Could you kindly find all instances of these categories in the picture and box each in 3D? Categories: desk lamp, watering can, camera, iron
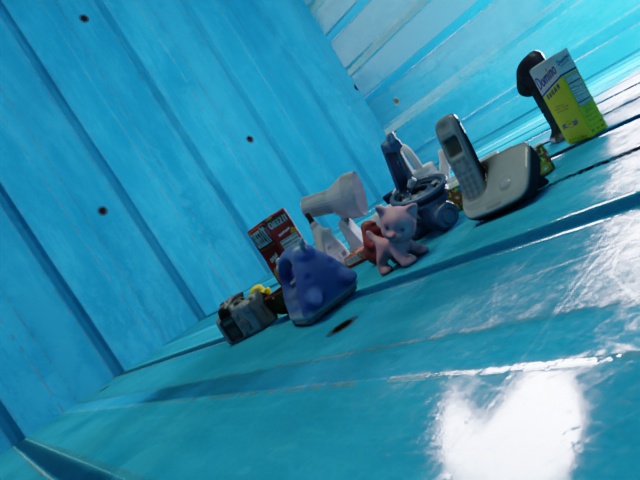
[{"bbox_3d":[0.056,-0.050,1.514,0.203,0.213,0.118,-31,3,21],"label":"desk lamp"},{"bbox_3d":[0.255,-0.161,1.440,0.173,0.194,0.100,-34,3,-26],"label":"watering can"},{"bbox_3d":[-0.167,0.165,1.380,0.143,0.101,0.137,-30,4,36],"label":"camera"},{"bbox_3d":[-0.036,0.075,1.084,0.119,0.141,0.258,-34,3,-24],"label":"iron"}]

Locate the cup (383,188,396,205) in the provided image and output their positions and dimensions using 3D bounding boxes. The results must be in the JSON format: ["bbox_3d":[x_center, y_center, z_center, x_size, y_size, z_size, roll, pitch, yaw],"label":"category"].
[{"bbox_3d":[0.260,-0.120,1.716,0.117,0.095,0.092,-32,3,14],"label":"cup"}]

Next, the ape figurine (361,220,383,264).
[{"bbox_3d":[0.119,-0.001,1.216,0.076,0.092,0.078,-31,3,30],"label":"ape figurine"}]

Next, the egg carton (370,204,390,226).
[{"bbox_3d":[0.211,-0.070,1.630,0.150,0.069,0.107,-32,3,4],"label":"egg carton"}]

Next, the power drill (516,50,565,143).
[{"bbox_3d":[0.523,-0.332,1.325,0.075,0.208,0.230,-32,3,12],"label":"power drill"}]

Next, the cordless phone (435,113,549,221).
[{"bbox_3d":[0.267,-0.134,0.932,0.094,0.185,0.147,-34,4,-36],"label":"cordless phone"}]

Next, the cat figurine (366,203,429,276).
[{"bbox_3d":[0.129,-0.011,1.009,0.067,0.118,0.127,-35,4,-37],"label":"cat figurine"}]

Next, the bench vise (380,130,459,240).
[{"bbox_3d":[0.168,-0.105,1.157,0.122,0.220,0.207,-34,3,-29],"label":"bench vise"}]

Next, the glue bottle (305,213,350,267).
[{"bbox_3d":[0.013,0.005,1.437,0.078,0.173,0.037,-34,4,-35],"label":"glue bottle"}]

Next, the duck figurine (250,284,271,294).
[{"bbox_3d":[-0.153,0.159,1.496,0.104,0.086,0.078,-30,4,41],"label":"duck figurine"}]
